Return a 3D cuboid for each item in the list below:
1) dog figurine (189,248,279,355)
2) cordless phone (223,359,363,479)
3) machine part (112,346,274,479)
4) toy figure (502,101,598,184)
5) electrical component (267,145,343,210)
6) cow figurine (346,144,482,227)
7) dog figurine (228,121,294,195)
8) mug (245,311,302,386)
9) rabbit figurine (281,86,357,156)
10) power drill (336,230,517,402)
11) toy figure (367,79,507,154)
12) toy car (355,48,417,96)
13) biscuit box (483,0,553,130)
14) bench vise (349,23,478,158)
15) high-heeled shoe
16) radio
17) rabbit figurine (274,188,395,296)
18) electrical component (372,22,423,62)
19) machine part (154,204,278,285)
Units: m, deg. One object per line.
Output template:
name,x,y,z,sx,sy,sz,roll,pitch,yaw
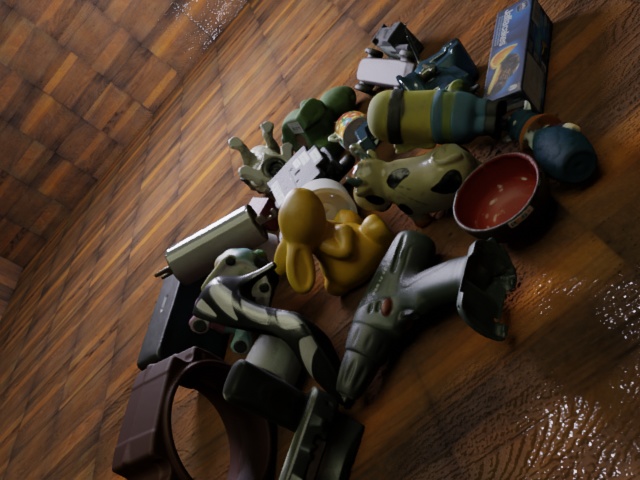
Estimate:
dog figurine,-0.143,0.087,0.905,0.219,0.108,0.191,-118,52,-79
cordless phone,-0.049,0.227,0.615,0.089,0.184,0.146,-5,55,46
machine part,-0.153,0.258,0.706,0.087,0.201,0.201,-32,36,28
toy figure,0.273,-0.117,0.650,0.064,0.057,0.155,-37,29,14
electrical component,-0.024,-0.105,0.968,0.134,0.058,0.115,-42,39,15
cow figurine,0.124,-0.080,0.746,0.195,0.127,0.085,-12,47,45
dog figurine,-0.108,-0.132,1.147,0.121,0.190,0.172,-18,66,-7
mug,-0.063,0.164,0.810,0.109,0.080,0.107,-23,32,53
rabbit figurine,0.008,-0.248,1.120,0.170,0.121,0.159,-47,19,-26
power drill,0.120,0.085,0.632,0.207,0.086,0.232,-28,34,57
toy figure,0.153,-0.169,0.727,0.180,0.089,0.082,8,71,31
toy car,0.132,-0.322,1.043,0.202,0.053,0.089,37,112,59
biscuit box,0.285,-0.257,0.771,0.063,0.059,0.202,-16,47,46
bench vise,0.144,-0.221,0.868,0.240,0.128,0.224,-36,36,14
high-heeled shoe,-0.072,0.143,0.728,0.145,0.086,0.249,-35,68,6
radio,-0.237,0.149,0.999,0.073,0.131,0.230,-28,39,36
rabbit figurine,-0.002,-0.002,0.795,0.162,0.173,0.122,-50,35,-2
electrical component,0.160,-0.386,1.055,0.047,0.074,0.119,-55,25,1
machine part,-0.180,0.009,0.945,0.243,0.079,0.079,-29,34,4
